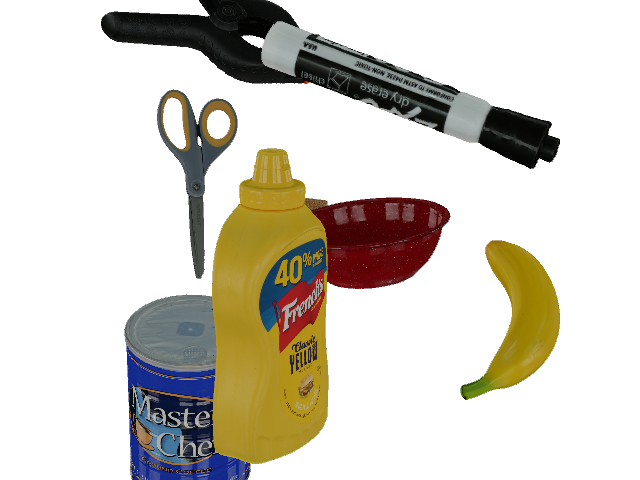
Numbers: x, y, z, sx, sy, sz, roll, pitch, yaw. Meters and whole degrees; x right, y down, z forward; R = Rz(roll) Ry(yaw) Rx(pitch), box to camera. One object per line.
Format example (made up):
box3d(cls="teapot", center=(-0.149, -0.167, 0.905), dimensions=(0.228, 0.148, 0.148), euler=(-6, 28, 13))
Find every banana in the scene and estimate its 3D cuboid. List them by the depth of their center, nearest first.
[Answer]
box3d(cls="banana", center=(0.158, 0.055, 0.860), dimensions=(0.070, 0.037, 0.197), euler=(4, 34, 14))

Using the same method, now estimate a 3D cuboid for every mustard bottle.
box3d(cls="mustard bottle", center=(-0.031, 0.037, 0.679), dimensions=(0.058, 0.192, 0.096), euler=(10, 18, 31))

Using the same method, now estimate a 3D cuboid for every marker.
box3d(cls="marker", center=(0.034, -0.056, 0.413), dimensions=(0.121, 0.020, 0.020), euler=(23, 6, 14))

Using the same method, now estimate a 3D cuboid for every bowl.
box3d(cls="bowl", center=(0.047, 0.006, 1.032), dimensions=(0.162, 0.055, 0.162), euler=(-7, 17, 2))

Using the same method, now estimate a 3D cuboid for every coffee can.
box3d(cls="coffee can", center=(-0.106, 0.130, 0.870), dimensions=(0.103, 0.140, 0.103), euler=(3, 28, -2))

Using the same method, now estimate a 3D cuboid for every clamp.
box3d(cls="clamp", center=(-0.079, -0.185, 0.871), dimensions=(0.171, 0.120, 0.039), euler=(21, -26, -4))

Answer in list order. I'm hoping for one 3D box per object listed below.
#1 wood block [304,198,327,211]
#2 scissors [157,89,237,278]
box3d(cls="wood block", center=(-0.047, 0.048, 1.501), dimensions=(0.090, 0.206, 0.090), euler=(7, 22, 6))
box3d(cls="scissors", center=(-0.118, -0.068, 1.141), dimensions=(0.096, 0.202, 0.016), euler=(-16, -4, -22))
